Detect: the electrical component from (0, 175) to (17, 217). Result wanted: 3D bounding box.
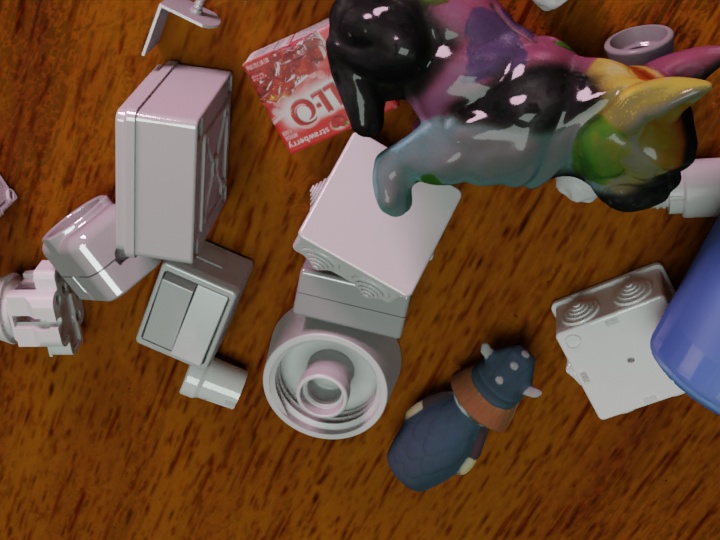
[{"bbox_3d":[-0.316,-0.060,0.821,0.061,0.061,0.096,-21,113,20],"label":"electrical component"}]

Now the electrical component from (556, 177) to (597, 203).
[{"bbox_3d":[0.161,-0.077,0.738,0.035,0.035,0.061,24,128,-3],"label":"electrical component"}]

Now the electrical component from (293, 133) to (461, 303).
[{"bbox_3d":[0.010,-0.034,0.760,0.100,0.099,0.048,30,163,-6],"label":"electrical component"}]

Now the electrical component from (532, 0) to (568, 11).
[{"bbox_3d":[0.113,-0.197,0.685,0.035,0.035,0.061,-35,105,25],"label":"electrical component"}]

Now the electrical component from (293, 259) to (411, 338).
[{"bbox_3d":[0.000,0.000,0.805,0.083,0.047,0.075,13,114,3],"label":"electrical component"}]

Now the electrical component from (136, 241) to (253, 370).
[{"bbox_3d":[-0.132,0.031,0.838,0.062,0.061,0.096,24,120,-3],"label":"electrical component"}]

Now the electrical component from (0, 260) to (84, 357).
[{"bbox_3d":[-0.261,0.031,0.863,0.057,0.058,0.078,-1,119,8],"label":"electrical component"}]

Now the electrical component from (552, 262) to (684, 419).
[{"bbox_3d":[0.200,0.055,0.797,0.100,0.048,0.099,-23,112,21],"label":"electrical component"}]

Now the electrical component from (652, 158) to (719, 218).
[{"bbox_3d":[0.223,-0.056,0.738,0.078,0.040,0.040,-2,118,12],"label":"electrical component"}]

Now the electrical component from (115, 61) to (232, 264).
[{"bbox_3d":[-0.128,-0.077,0.752,0.056,0.108,0.108,9,119,3],"label":"electrical component"}]

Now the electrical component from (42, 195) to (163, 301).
[{"bbox_3d":[-0.197,-0.016,0.806,0.059,0.054,0.095,55,155,-19],"label":"electrical component"}]

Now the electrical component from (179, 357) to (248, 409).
[{"bbox_3d":[-0.119,0.090,0.880,0.046,0.040,0.040,22,120,-7],"label":"electrical component"}]

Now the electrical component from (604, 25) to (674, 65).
[{"bbox_3d":[0.188,-0.123,0.709,0.044,0.044,0.065,-9,121,15],"label":"electrical component"}]

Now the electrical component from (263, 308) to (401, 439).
[{"bbox_3d":[-0.025,0.083,0.847,0.108,0.060,0.108,4,119,8],"label":"electrical component"}]
